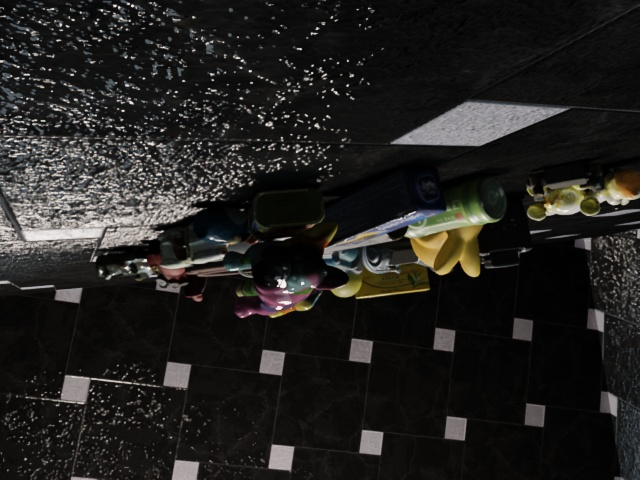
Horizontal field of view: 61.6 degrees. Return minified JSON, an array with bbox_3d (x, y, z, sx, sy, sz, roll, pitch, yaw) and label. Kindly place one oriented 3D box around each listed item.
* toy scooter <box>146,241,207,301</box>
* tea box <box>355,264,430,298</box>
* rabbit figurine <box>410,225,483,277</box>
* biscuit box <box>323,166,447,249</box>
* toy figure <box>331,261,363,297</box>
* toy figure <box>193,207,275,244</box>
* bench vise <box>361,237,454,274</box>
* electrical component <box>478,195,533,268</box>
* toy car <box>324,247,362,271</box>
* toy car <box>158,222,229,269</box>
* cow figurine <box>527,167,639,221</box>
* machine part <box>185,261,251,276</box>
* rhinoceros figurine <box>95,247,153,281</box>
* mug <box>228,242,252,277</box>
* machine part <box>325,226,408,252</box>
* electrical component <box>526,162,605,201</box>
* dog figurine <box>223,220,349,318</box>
[{"bbox_3d":[-0.302,0.070,1.183,0.075,0.135,0.184,-8,173,31],"label":"toy scooter"},{"bbox_3d":[0.160,0.078,1.235,0.170,0.098,0.068,-9,172,5],"label":"tea box"},{"bbox_3d":[0.224,-0.016,0.931,0.122,0.162,0.173,8,154,-13],"label":"rabbit figurine"},{"bbox_3d":[0.078,-0.040,0.740,0.059,0.062,0.203,-5,169,-36],"label":"biscuit box"},{"bbox_3d":[0.038,0.041,1.119,0.082,0.089,0.180,-24,-144,-2],"label":"toy figure"},{"bbox_3d":[-0.119,-0.019,0.822,0.058,0.064,0.154,-21,166,41],"label":"toy figure"},{"bbox_3d":[0.156,0.001,1.110,0.223,0.128,0.241,-18,-155,-30],"label":"bench vise"},{"bbox_3d":[0.335,-0.015,1.019,0.115,0.134,0.058,-7,176,-11],"label":"electrical component"},{"bbox_3d":[-0.002,-0.003,1.020,0.162,0.109,0.102,4,151,10],"label":"toy car"},{"bbox_3d":[-0.219,0.007,0.927,0.056,0.073,0.202,-2,174,-43],"label":"toy car"},{"bbox_3d":[0.419,-0.073,0.840,0.167,0.068,0.098,-6,-179,39],"label":"cow figurine"},{"bbox_3d":[-0.171,0.026,1.137,0.202,0.087,0.201,-6,175,18],"label":"machine part"},{"bbox_3d":[-0.411,0.055,1.229,0.190,0.073,0.112,-5,176,-20],"label":"rhinoceros figurine"},{"bbox_3d":[-0.127,0.011,0.953,0.107,0.109,0.081,4,-167,-7],"label":"mug"},{"bbox_3d":[0.057,-0.025,0.878,0.079,0.079,0.243,-1,173,-45],"label":"machine part"},{"bbox_3d":[0.352,-0.083,0.775,0.102,0.045,0.078,-8,173,23],"label":"electrical component"},{"bbox_3d":[-0.027,0.043,0.760,0.191,0.108,0.219,2,164,-43],"label":"dog figurine"}]
